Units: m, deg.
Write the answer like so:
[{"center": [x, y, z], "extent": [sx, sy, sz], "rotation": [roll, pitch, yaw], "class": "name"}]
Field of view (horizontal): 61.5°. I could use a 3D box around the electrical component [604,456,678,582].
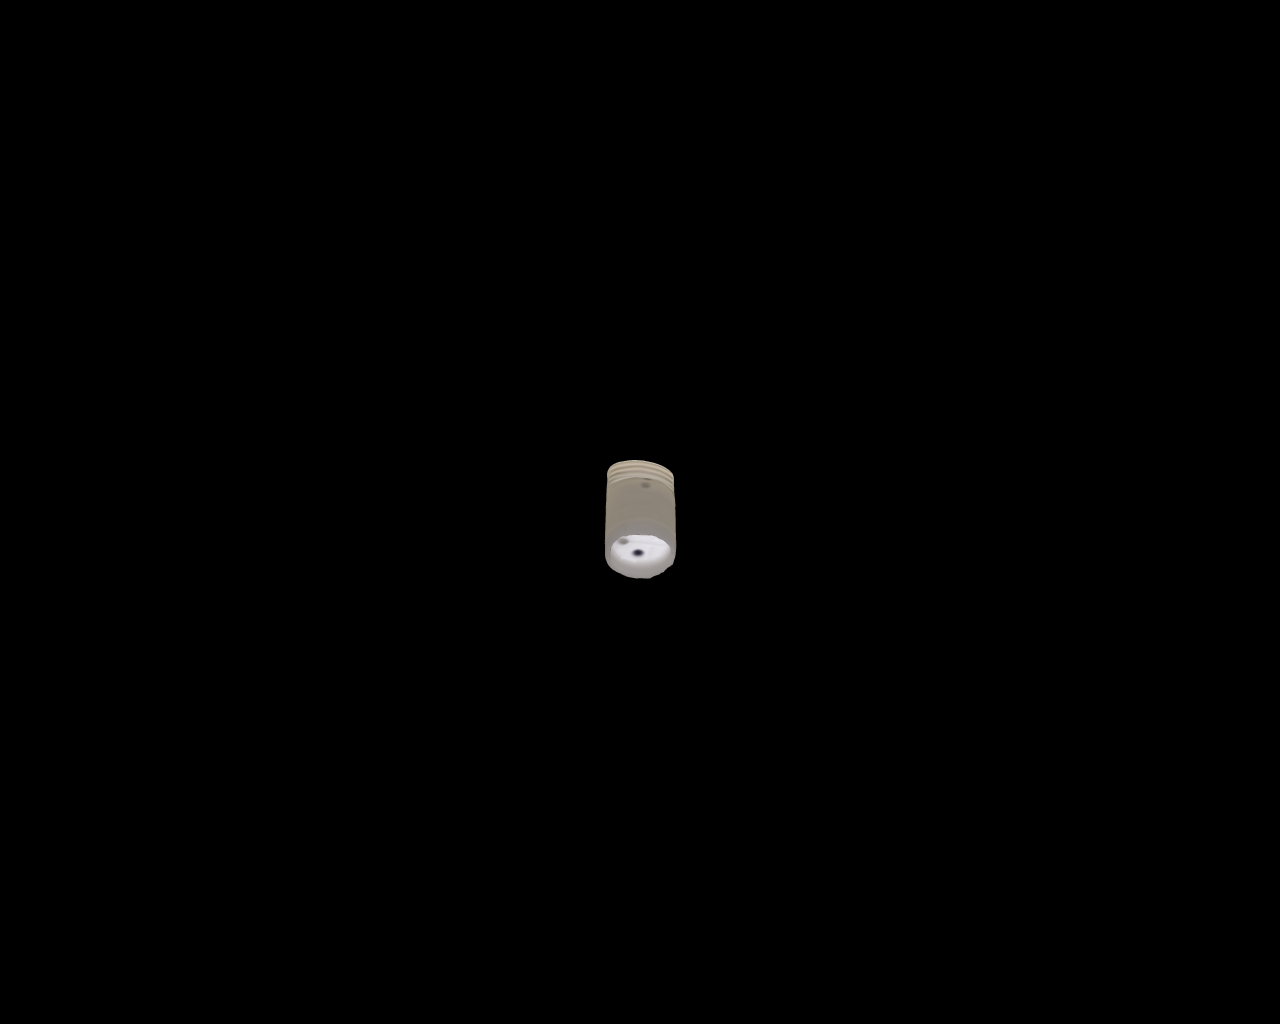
[{"center": [0.001, -0.003, 0.650], "extent": [0.043, 0.081, 0.043], "rotation": [0, -43, 0], "class": "electrical component"}]
